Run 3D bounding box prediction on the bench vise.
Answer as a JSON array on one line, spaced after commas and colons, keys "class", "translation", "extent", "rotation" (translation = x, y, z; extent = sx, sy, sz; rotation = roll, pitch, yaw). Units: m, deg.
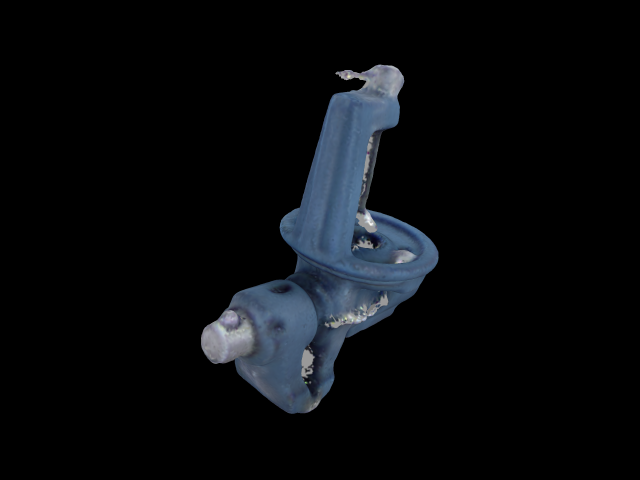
[{"class": "bench vise", "translation": [0.015, 0.004, 0.396], "extent": [0.121, 0.220, 0.208], "rotation": [14, 38, 19]}]
